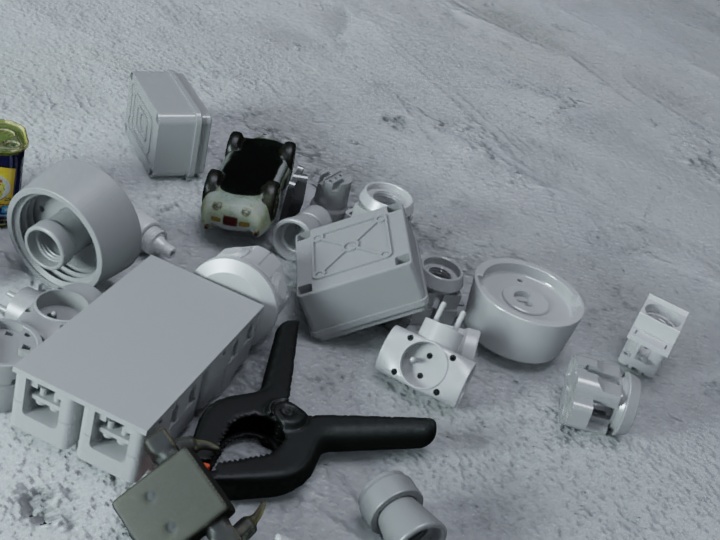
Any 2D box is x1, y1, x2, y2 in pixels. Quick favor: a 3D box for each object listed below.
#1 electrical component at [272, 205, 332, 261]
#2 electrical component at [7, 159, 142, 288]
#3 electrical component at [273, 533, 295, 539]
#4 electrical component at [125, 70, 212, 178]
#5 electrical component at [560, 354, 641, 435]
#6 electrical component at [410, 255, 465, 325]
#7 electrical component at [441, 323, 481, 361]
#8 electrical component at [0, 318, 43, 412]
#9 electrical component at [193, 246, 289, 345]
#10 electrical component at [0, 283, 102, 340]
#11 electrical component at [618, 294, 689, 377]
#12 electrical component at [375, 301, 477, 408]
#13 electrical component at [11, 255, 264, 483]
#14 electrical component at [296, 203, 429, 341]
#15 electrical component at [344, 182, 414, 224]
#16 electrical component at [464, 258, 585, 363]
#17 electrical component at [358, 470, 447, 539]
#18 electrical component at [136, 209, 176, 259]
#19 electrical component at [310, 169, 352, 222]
[{"bbox_3d":[-0.054,-0.040,1.068,0.044,0.044,0.065,25,27,11],"label":"electrical component"},{"bbox_3d":[-0.245,-0.031,0.899,0.108,0.108,0.060,26,38,14],"label":"electrical component"},{"bbox_3d":[-0.031,0.198,0.699,0.055,0.045,0.045,12,32,-10],"label":"electrical component"},{"bbox_3d":[-0.204,-0.155,1.139,0.057,0.078,0.113,-5,37,-28],"label":"electrical component"},{"bbox_3d":[0.211,0.112,0.945,0.057,0.058,0.078,15,31,2],"label":"electrical component"},{"bbox_3d":[0.070,0.020,1.020,0.066,0.055,0.048,6,33,-19],"label":"electrical component"},{"bbox_3d":[0.081,0.068,0.967,0.046,0.040,0.040,15,31,6],"label":"electrical component"},{"bbox_3d":[-0.262,0.070,0.783,0.055,0.047,0.055,13,32,-8],"label":"electrical component"},{"bbox_3d":[-0.102,0.020,0.912,0.080,0.080,0.051,22,26,7],"label":"electrical component"},{"bbox_3d":[-0.251,0.037,0.843,0.079,0.044,0.077,25,32,12],"label":"electrical component"},{"bbox_3d":[0.284,0.066,1.047,0.042,0.063,0.081,29,33,15],"label":"electrical component"},{"bbox_3d":[0.064,0.067,0.927,0.077,0.079,0.044,25,-4,12],"label":"electrical component"},{"bbox_3d":[-0.165,0.072,0.817,0.105,0.060,0.186,24,32,10],"label":"electrical component"},{"bbox_3d":[0.000,0.000,0.972,0.109,0.056,0.108,-17,33,7],"label":"electrical component"},{"bbox_3d":[0.023,-0.054,1.112,0.078,0.057,0.058,34,35,25],"label":"electrical component"},{"bbox_3d":[0.151,0.044,1.018,0.108,0.060,0.108,13,32,-8],"label":"electrical component"},{"bbox_3d":[0.029,0.176,0.764,0.045,0.045,0.055,-4,37,-32],"label":"electrical component"},{"bbox_3d":[-0.195,-0.030,0.988,0.061,0.035,0.035,33,34,20],"label":"electrical component"},{"bbox_3d":[-0.030,-0.079,1.135,0.040,0.046,0.040,11,31,-7],"label":"electrical component"}]
